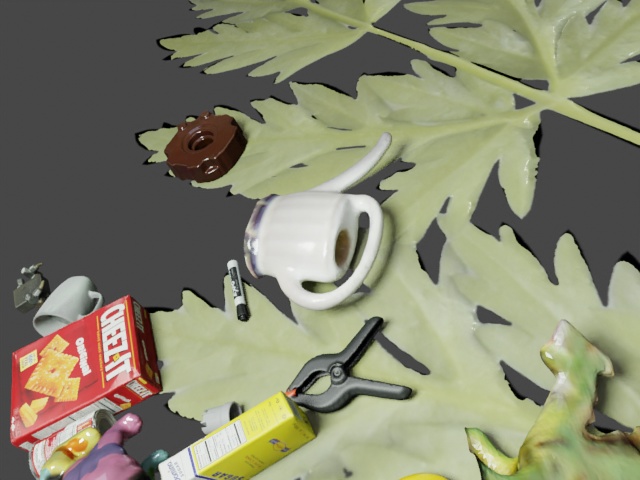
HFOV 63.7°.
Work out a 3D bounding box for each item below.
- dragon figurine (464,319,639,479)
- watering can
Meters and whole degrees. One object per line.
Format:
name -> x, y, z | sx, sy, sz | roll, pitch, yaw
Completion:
dragon figurine -> 0.282, 0.280, 0.501 | 0.242, 0.119, 0.419 | -10, 58, 3
watering can -> 0.003, -0.043, 0.854 | 0.224, 0.102, 0.355 | 2, 54, 22
